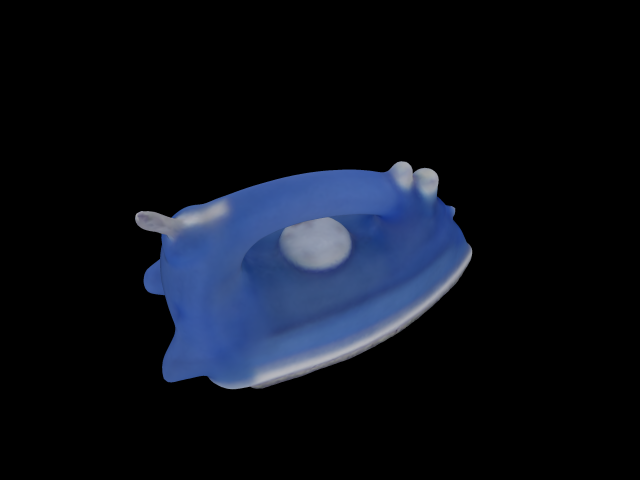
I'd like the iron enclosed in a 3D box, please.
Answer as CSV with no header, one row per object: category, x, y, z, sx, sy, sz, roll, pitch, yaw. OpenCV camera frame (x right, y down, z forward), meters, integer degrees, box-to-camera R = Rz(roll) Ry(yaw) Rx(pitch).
iron,0.004,0.001,0.400,0.258,0.141,0.118,-17,51,-14
